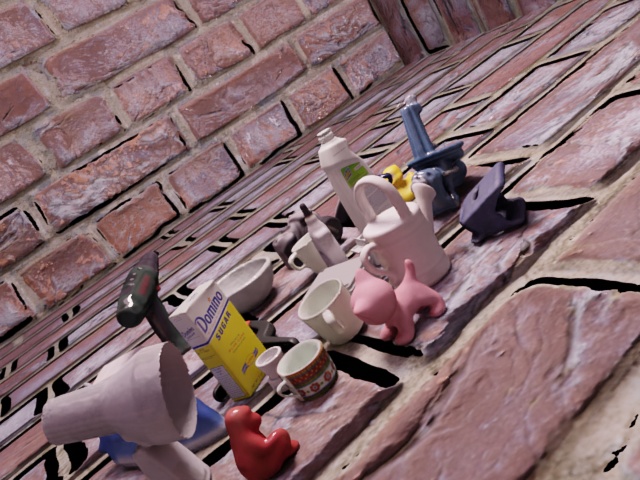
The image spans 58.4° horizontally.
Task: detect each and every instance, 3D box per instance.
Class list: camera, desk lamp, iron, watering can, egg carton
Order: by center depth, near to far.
[{"bbox_3d":[-0.224,0.253,0.713,0.203,0.214,0.118,-31,17,5],"label":"desk lamp"},{"bbox_3d":[-0.263,0.260,0.892,0.257,0.141,0.119,-21,20,34],"label":"iron"},{"bbox_3d":[0.123,-0.023,0.911,0.100,0.194,0.173,-19,21,39],"label":"watering can"},{"bbox_3d":[-0.405,0.287,1.200,0.150,0.069,0.107,-31,17,5],"label":"egg carton"},{"bbox_3d":[-0.024,-0.016,1.324,0.143,0.101,0.136,-42,19,-31],"label":"camera"}]

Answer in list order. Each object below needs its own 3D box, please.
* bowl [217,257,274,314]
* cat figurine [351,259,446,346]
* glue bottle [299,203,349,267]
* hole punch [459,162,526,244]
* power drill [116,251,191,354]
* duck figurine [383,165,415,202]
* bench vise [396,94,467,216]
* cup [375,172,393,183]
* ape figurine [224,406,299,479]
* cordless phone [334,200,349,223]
[{"bbox_3d":[-0.163,0.112,1.255,0.167,0.075,0.167,-29,17,10],"label":"bowl"},{"bbox_3d":[0.096,0.081,0.796,0.128,0.118,0.067,-39,18,-21],"label":"cat figurine"},{"bbox_3d":[0.010,0.004,1.076,0.037,0.173,0.078,-36,17,-11],"label":"glue bottle"},{"bbox_3d":[0.272,-0.062,0.935,0.101,0.091,0.109,-24,19,27],"label":"hole punch"},{"bbox_3d":[-0.356,0.150,1.259,0.075,0.209,0.229,-28,17,13],"label":"power drill"},{"bbox_3d":[0.181,-0.133,1.315,0.105,0.086,0.077,-42,19,-29],"label":"duck figurine"},{"bbox_3d":[0.218,-0.173,1.124,0.121,0.220,0.207,-26,18,20],"label":"bench vise"},{"bbox_3d":[0.124,-0.092,1.285,0.117,0.095,0.091,-27,17,17],"label":"cup"},{"bbox_3d":[-0.082,0.242,0.701,0.076,0.092,0.077,-41,19,-26],"label":"ape figurine"},{"bbox_3d":[0.052,-0.148,1.416,0.094,0.185,0.148,-23,19,28],"label":"cordless phone"}]
